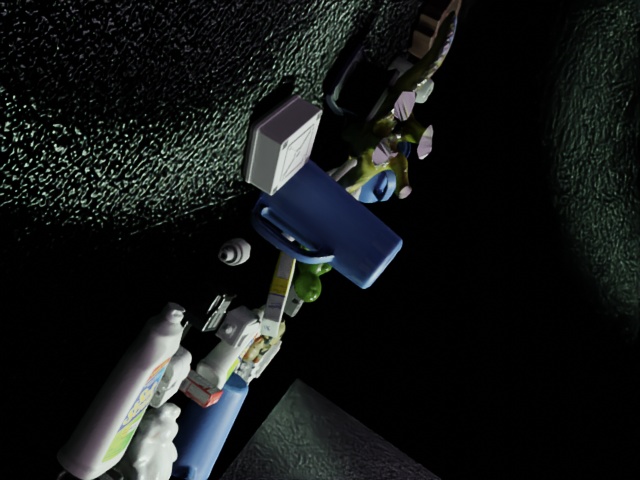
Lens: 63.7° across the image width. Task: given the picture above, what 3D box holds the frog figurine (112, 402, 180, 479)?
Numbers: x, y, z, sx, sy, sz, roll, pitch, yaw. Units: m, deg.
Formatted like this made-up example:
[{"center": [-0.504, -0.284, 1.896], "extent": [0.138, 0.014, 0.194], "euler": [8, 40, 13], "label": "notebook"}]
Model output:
[{"center": [-0.305, 0.383, 0.945], "extent": [0.160, 0.124, 0.135], "euler": [-44, 147, -10], "label": "frog figurine"}]

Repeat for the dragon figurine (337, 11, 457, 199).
[{"center": [0.107, -0.226, 0.970], "extent": [0.121, 0.246, 0.408], "euler": [19, 99, -33], "label": "dragon figurine"}]

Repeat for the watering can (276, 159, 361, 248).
[{"center": [0.003, -0.058, 1.146], "extent": [0.354, 0.104, 0.219], "euler": [-47, 164, -31], "label": "watering can"}]
